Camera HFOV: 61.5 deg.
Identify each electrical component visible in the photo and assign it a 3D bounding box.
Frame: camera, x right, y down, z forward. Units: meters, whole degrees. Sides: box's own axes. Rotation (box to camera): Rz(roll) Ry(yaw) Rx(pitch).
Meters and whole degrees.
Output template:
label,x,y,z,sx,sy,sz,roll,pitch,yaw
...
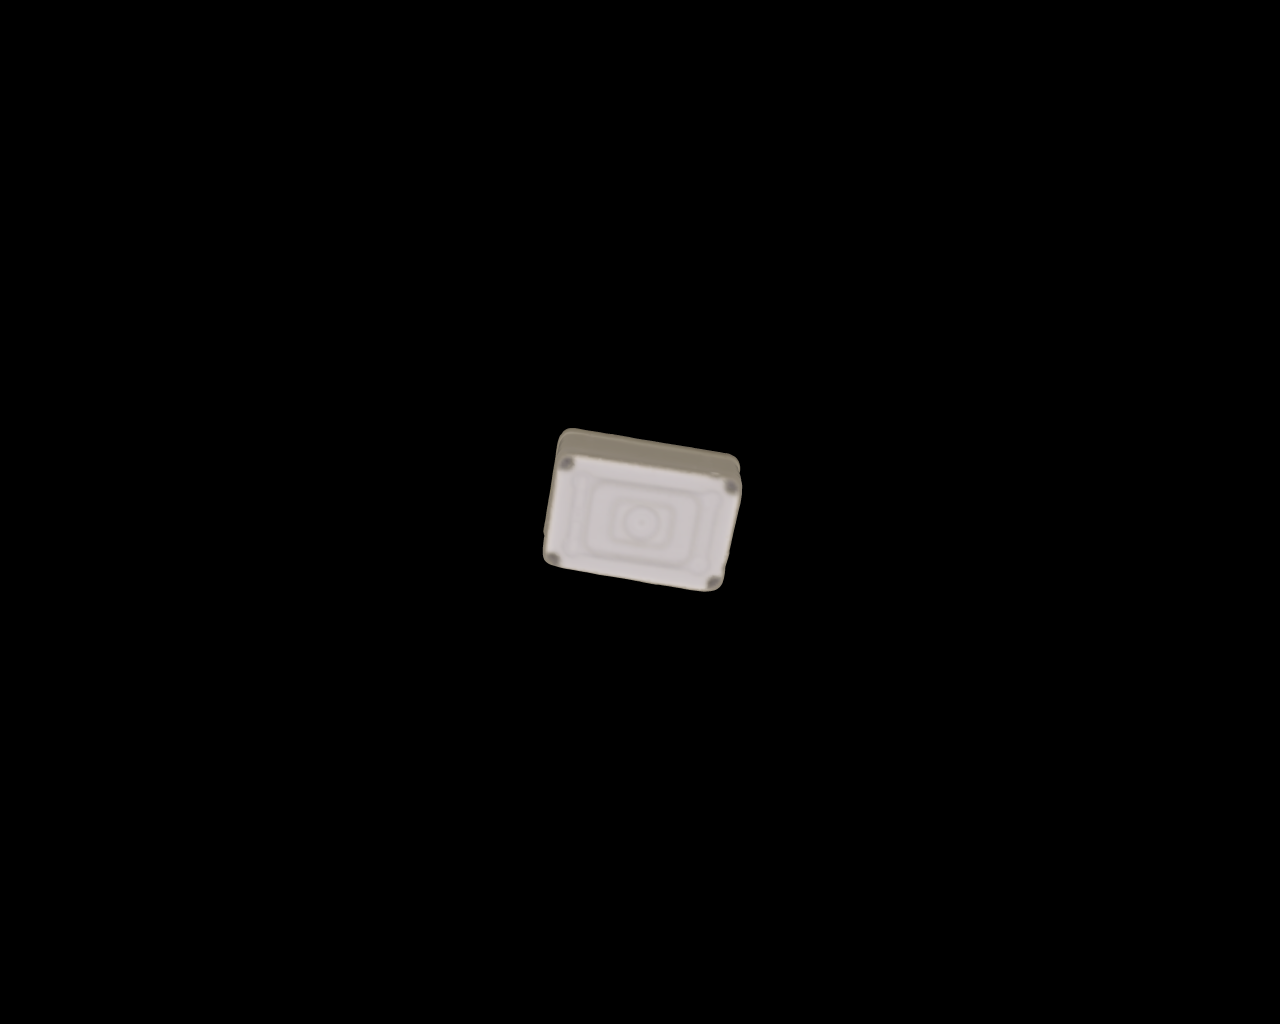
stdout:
label,x,y,z,sx,sy,sz,roll,pitch,yaw
electrical component,0.001,-0.003,0.650,0.113,0.078,0.057,10,20,-3
